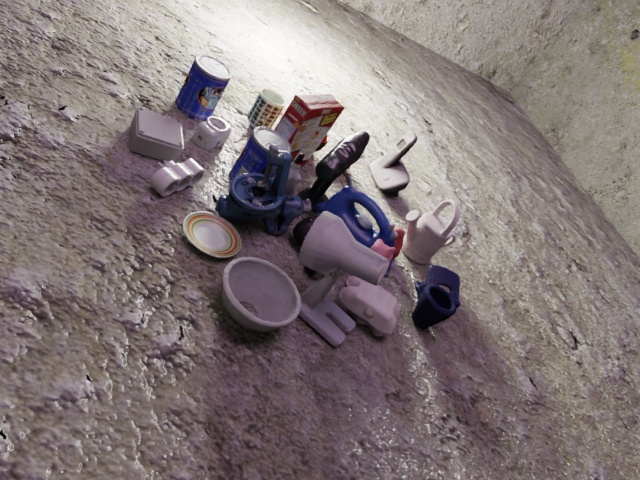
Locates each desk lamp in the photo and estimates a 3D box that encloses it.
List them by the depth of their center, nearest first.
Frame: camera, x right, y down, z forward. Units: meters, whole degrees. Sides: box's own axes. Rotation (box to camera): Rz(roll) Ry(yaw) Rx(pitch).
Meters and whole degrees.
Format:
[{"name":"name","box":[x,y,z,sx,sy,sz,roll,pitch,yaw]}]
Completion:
[{"name":"desk lamp","box":[0.032,0.074,1.181,0.203,0.213,0.118,41,33,6]}]

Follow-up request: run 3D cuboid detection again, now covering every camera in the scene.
[{"name":"camera","box":[0.012,0.005,1.348,0.144,0.100,0.136,-14,59,-50]}]

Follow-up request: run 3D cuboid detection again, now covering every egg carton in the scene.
[{"name":"egg carton","box":[0.111,0.148,1.296,0.150,0.069,0.107,36,33,-3]}]

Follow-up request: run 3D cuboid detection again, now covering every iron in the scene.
[{"name":"iron","box":[0.117,-0.039,1.462,0.258,0.141,0.119,44,34,9]}]

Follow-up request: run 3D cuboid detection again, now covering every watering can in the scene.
[{"name":"watering can","box":[0.311,-0.030,1.585,0.173,0.194,0.100,0,49,-43]}]

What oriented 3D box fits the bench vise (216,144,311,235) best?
[{"name":"bench vise","box":[-0.104,-0.121,1.282,0.208,0.219,0.121,-4,51,-45]}]

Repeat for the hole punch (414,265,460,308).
[{"name":"hole punch","box":[0.313,0.132,1.484,0.109,0.091,0.101,21,37,-23]}]

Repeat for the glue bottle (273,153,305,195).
[{"name":"glue bottle","box":[-0.081,-0.141,1.371,0.078,0.173,0.037,12,41,-33]}]

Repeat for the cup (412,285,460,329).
[{"name":"cup","box":[0.279,0.172,1.401,0.118,0.095,0.091,9,43,-36]}]

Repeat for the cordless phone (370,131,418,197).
[{"name":"cordless phone","box":[0.246,-0.241,1.787,0.094,0.185,0.147,13,40,-32]}]

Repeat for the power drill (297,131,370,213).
[{"name":"power drill","box":[0.033,-0.179,1.491,0.075,0.208,0.230,39,33,2]}]

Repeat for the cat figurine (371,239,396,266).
[{"name":"cat figurine","box":[0.136,0.059,1.383,0.067,0.117,0.128,34,33,-5]}]

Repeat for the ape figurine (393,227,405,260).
[{"name":"ape figurine","box":[0.195,0.002,1.529,0.078,0.092,0.076,18,38,-27]}]

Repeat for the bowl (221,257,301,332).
[{"name":"bowl","box":[-0.125,0.117,1.108,0.168,0.074,0.167,25,35,-19]}]
